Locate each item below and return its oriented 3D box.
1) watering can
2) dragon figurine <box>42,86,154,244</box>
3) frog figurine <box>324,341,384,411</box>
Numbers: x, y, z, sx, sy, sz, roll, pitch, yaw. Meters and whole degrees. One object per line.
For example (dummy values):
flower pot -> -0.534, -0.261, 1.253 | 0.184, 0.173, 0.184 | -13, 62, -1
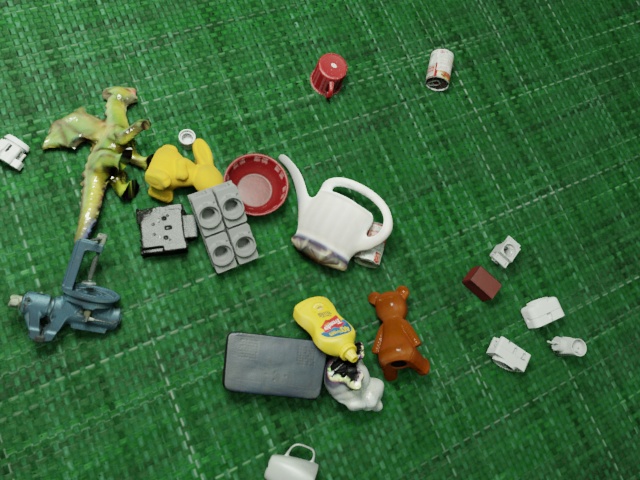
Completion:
watering can -> 0.004, -0.064, 1.278 | 0.349, 0.102, 0.226 | 27, 78, 15
dragon figurine -> -0.537, -0.203, 1.212 | 0.244, 0.120, 0.417 | 24, 69, 12
frog figurine -> 0.080, 0.331, 1.189 | 0.122, 0.156, 0.140 | -22, 41, 3
